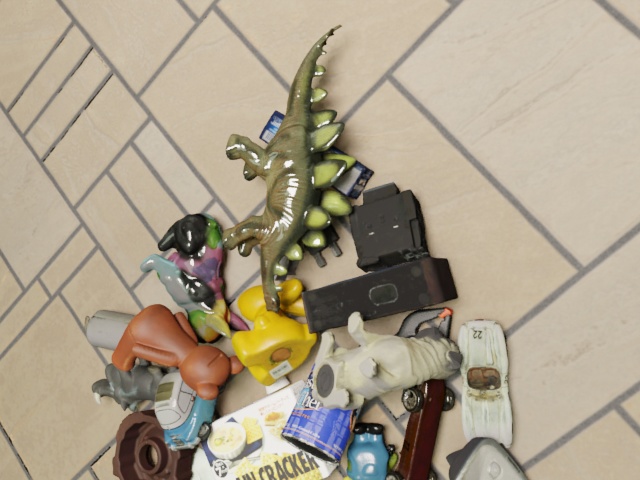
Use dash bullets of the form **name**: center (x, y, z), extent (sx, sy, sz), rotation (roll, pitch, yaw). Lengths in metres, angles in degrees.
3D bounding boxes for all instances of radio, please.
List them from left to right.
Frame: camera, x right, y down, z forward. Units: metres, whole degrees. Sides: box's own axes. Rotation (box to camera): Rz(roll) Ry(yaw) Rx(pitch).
- **radio**: center (0.092, 0.089, 0.854), extent (0.230, 0.131, 0.073), rotation (-18, 80, 20)

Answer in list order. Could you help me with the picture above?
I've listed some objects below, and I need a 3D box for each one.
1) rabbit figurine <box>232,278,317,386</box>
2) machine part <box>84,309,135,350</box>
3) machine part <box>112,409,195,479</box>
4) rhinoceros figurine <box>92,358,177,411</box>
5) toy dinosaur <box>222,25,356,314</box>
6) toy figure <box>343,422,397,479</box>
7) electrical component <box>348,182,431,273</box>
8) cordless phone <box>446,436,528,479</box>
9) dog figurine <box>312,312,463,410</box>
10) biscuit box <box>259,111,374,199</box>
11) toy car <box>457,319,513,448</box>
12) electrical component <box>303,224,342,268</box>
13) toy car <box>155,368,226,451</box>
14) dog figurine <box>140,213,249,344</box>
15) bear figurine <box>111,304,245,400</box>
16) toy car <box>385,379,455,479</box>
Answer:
- **rabbit figurine**: center (-0.086, 0.133, 0.926), extent (0.162, 0.121, 0.173), rotation (-39, 41, 0)
- **machine part**: center (-0.371, 0.187, 1.060), extent (0.243, 0.079, 0.079), rotation (5, 91, 20)
- **machine part**: center (-0.319, 0.414, 1.033), extent (0.180, 0.056, 0.179), rotation (-5, 79, 27)
- **rhinoceros figurine**: center (-0.364, 0.283, 1.063), extent (0.190, 0.073, 0.112), rotation (-4, 98, 19)
- **toy dinosaur**: center (-0.045, -0.115, 0.866), extent (0.199, 0.105, 0.471), rotation (3, 88, 15)
- **toy figure**: center (0.083, 0.392, 0.881), extent (0.082, 0.089, 0.180), rotation (-6, 78, 34)
- **electrical component**: center (0.109, -0.023, 0.873), extent (0.115, 0.058, 0.134), rotation (-17, 65, 17)
- **cordless phone**: center (0.242, 0.387, 0.749), extent (0.089, 0.184, 0.146), rotation (-33, 104, 23)
- **dog figurine**: center (0.101, 0.198, 0.808), extent (0.172, 0.190, 0.121), rotation (-40, 45, 41)
- **biscuit box**: center (-0.008, -0.148, 0.934), extent (0.203, 0.063, 0.059), rotation (36, 102, 18)
- **toy car**: center (0.254, 0.223, 0.828), extent (0.074, 0.056, 0.201), rotation (-4, 87, 21)
- **electrical component**: center (-0.002, -0.003, 0.950), extent (0.063, 0.021, 0.094), rotation (-33, 78, 18)
- **toy car**: center (-0.247, 0.286, 0.967), extent (0.109, 0.102, 0.162), rotation (-18, 43, 31)
- **dog figurine**: center (-0.205, 0.081, 0.986), extent (0.219, 0.108, 0.191), rotation (44, 101, 12)
- **bear figurine**: center (-0.238, 0.201, 0.917), extent (0.196, 0.120, 0.132), rotation (37, 130, 4)
- **toy car**: center (0.155, 0.313, 0.849), extent (0.053, 0.089, 0.202), rotation (13, 93, 58)
